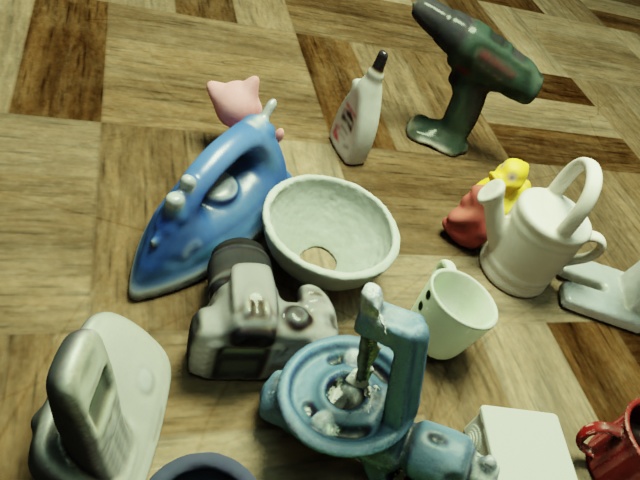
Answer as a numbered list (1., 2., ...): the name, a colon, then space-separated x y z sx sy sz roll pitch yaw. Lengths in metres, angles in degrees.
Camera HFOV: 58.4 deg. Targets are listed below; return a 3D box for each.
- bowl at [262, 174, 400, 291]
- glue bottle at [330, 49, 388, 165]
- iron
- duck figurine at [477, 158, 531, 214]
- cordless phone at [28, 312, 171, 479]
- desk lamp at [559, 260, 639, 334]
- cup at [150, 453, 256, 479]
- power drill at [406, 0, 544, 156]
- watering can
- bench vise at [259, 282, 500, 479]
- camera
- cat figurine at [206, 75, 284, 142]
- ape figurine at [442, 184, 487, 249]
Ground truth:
1. bowl: 0.006 0.002 0.682 0.168 0.074 0.167 11 45 -11
2. glue bottle: 0.062 -0.195 0.821 0.037 0.173 0.078 -11 53 -29
3. iron: -0.120 -0.055 0.638 0.118 0.141 0.259 29 44 7
4. duck figurine: 0.286 -0.085 0.869 0.105 0.086 0.077 -8 52 -27
5. cordless phone: -0.163 0.105 0.438 0.094 0.185 0.147 11 45 -11
6. desk lamp: 0.454 0.025 0.739 0.203 0.213 0.118 17 44 -5
7. cup: -0.104 0.218 0.418 0.118 0.095 0.091 1 48 -20
8. power drill: 0.218 -0.246 0.907 0.229 0.208 0.076 22 44 0
9. watering can: 0.285 -0.022 0.731 0.173 0.194 0.101 4 47 -18
10. bench vise: 0.064 0.128 0.482 0.207 0.219 0.121 16 44 -7
11. camera: -0.060 0.060 0.582 0.143 0.101 0.136 4 47 -18
12. cat figurine: -0.096 -0.158 0.763 0.127 0.117 0.067 41 47 19
13. ape figurine: 0.212 -0.039 0.791 0.078 0.092 0.076 -6 51 -26
